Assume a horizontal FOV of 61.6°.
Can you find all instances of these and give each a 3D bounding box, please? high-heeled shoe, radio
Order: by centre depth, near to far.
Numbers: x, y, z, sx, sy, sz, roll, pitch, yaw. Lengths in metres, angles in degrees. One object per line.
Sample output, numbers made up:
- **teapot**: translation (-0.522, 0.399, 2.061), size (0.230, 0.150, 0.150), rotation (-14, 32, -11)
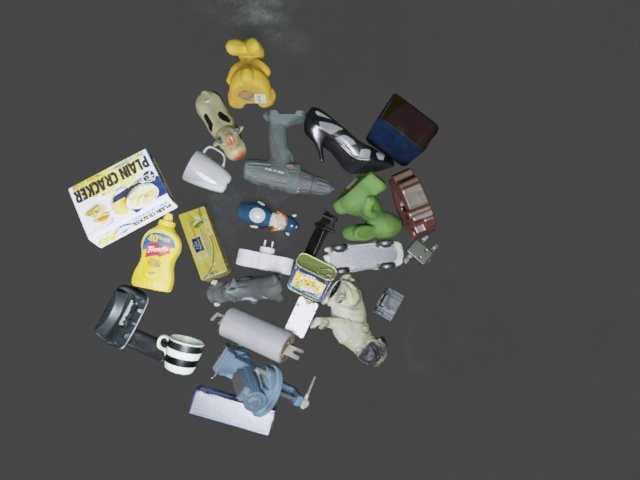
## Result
- **radio**: translation (0.192, -0.254, 1.289), size (0.131, 0.229, 0.073), rotation (35, 88, -1)
- **high-heeled shoe**: translation (0.074, -0.250, 1.346), size (0.249, 0.086, 0.145), rotation (3, 71, -31)

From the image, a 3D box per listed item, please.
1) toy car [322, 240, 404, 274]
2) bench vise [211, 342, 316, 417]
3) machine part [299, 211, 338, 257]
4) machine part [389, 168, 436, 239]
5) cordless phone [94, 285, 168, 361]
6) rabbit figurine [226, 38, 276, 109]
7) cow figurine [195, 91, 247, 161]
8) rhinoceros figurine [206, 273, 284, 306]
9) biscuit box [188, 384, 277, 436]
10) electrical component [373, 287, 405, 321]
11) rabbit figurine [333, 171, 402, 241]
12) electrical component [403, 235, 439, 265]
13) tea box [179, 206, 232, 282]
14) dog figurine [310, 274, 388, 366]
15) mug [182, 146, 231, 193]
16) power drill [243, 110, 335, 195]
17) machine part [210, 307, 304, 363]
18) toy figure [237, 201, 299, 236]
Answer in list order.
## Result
- **toy car**: translation (0.107, 0.042, 1.336), size (0.202, 0.056, 0.073), rotation (-6, 89, -1)
- **bench vise**: translation (-0.132, 0.333, 1.253), size (0.240, 0.224, 0.129), rotation (30, 87, -28)
- **machine part**: translation (-0.003, -0.004, 1.335), size (0.039, 0.084, 0.138), rotation (25, 95, -29)
- **machine part**: translation (0.220, -0.085, 1.300), size (0.056, 0.179, 0.179), rotation (-21, 84, -1)
- **cordless phone**: translation (-0.434, 0.205, 1.302), size (0.184, 0.089, 0.146), rotation (27, 82, -9)
- **rabbit figurine**: translation (-0.184, -0.439, 1.356), size (0.122, 0.162, 0.173), rotation (-1, 65, 11)
- **cow figurine**: translation (-0.243, -0.284, 1.333), size (0.085, 0.127, 0.195), rotation (-31, 82, -2)
- **rhinoceros figurine**: translation (-0.178, 0.122, 1.289), size (0.190, 0.112, 0.073), rotation (-7, 88, 17)
- **biscuit box**: translation (-0.208, 0.404, 1.281), size (0.203, 0.059, 0.062), rotation (16, 84, 0)
- **electrical component**: translation (0.166, 0.153, 1.291), size (0.048, 0.119, 0.075), rotation (29, 81, 3)
- **rabbit figurine**: translation (0.127, -0.063, 1.321), size (0.170, 0.121, 0.159), rotation (46, 77, -11)
- **electrical component**: translation (0.253, 0.032, 1.356), size (0.063, 0.021, 0.094), rotation (42, 83, 3)
- **tea box**: translation (-0.277, 0.012, 1.310), size (0.068, 0.098, 0.169), rotation (-21, 82, -4)
- **dog figurine**: translation (0.097, 0.196, 1.306), size (0.190, 0.121, 0.172), rotation (30, 86, -12)
- **mug**: translation (-0.273, -0.173, 1.347), size (0.107, 0.081, 0.109), rotation (31, 78, -9)
- **power drill**: translation (-0.074, -0.219, 1.359), size (0.232, 0.086, 0.207), rotation (3, 90, -1)
- **machine part**: translation (-0.150, 0.224, 1.276), size (0.243, 0.079, 0.079), rotation (20, 83, 19)
- **toy figure**: translation (-0.128, -0.052, 1.343), size (0.154, 0.058, 0.064), rotation (17, 121, -1)
